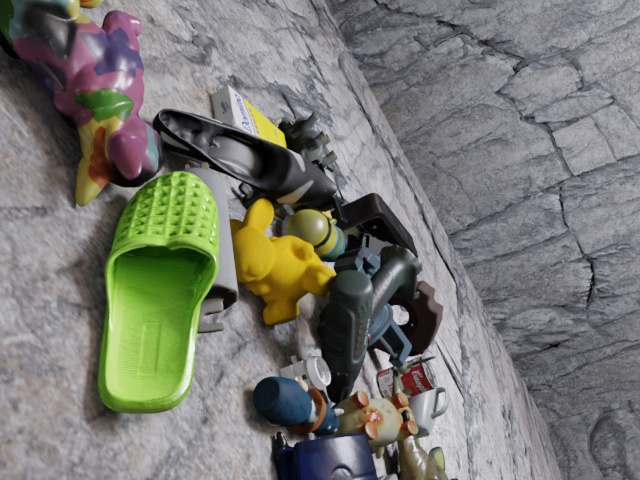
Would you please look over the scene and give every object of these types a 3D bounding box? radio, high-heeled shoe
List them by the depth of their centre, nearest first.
[{"bbox_3d":[-0.098,-0.119,0.730,0.145,0.249,0.086,72,31,-73],"label":"high-heeled shoe"},{"bbox_3d":[0.131,-0.005,1.267,0.229,0.131,0.073,44,26,-44],"label":"radio"}]

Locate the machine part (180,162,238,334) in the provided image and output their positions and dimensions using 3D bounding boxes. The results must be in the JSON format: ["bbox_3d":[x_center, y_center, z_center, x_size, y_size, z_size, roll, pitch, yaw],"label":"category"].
[{"bbox_3d":[-0.145,0.000,0.644,0.079,0.079,0.243,38,33,-51],"label":"machine part"}]

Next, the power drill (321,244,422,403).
[{"bbox_3d":[0.072,0.116,0.826,0.207,0.086,0.231,-36,140,-35],"label":"power drill"}]

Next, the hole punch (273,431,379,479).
[{"bbox_3d":[0.012,0.301,0.660,0.115,0.092,0.142,25,47,-52],"label":"hole punch"}]

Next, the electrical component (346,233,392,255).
[{"bbox_3d":[0.109,0.061,1.170,0.115,0.058,0.134,18,71,-41],"label":"electrical component"}]

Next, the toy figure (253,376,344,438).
[{"bbox_3d":[-0.025,0.218,0.701,0.154,0.064,0.058,42,24,-46],"label":"toy figure"}]

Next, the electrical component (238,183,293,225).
[{"bbox_3d":[-0.090,-0.065,0.880,0.094,0.063,0.021,50,25,-33],"label":"electrical component"}]

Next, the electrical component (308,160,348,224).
[{"bbox_3d":[0.009,-0.079,0.970,0.074,0.048,0.119,15,54,-64],"label":"electrical component"}]

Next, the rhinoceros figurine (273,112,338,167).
[{"bbox_3d":[-0.037,-0.200,1.104,0.073,0.112,0.190,53,5,-40],"label":"rhinoceros figurine"}]

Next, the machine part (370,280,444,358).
[{"bbox_3d":[0.157,0.152,1.078,0.179,0.179,0.056,64,23,0],"label":"machine part"}]

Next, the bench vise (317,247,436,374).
[{"bbox_3d":[0.100,0.138,0.979,0.240,0.129,0.224,52,42,-16],"label":"bench vise"}]

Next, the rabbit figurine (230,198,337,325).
[{"bbox_3d":[-0.071,0.022,0.741,0.173,0.122,0.162,21,42,-61],"label":"rabbit figurine"}]

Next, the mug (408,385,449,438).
[{"bbox_3d":[0.212,0.345,1.096,0.080,0.110,0.107,56,34,-31],"label":"mug"}]

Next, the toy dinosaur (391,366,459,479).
[{"bbox_3d":[0.184,0.440,0.915,0.198,0.105,0.471,26,48,-66],"label":"toy dinosaur"}]

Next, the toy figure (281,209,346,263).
[{"bbox_3d":[-0.002,-0.007,0.993,0.180,0.089,0.082,28,37,-56],"label":"toy figure"}]

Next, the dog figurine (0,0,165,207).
[{"bbox_3d":[-0.241,-0.149,0.545,0.191,0.108,0.219,29,43,-60],"label":"dog figurine"}]

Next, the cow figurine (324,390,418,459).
[{"bbox_3d":[0.082,0.289,0.836,0.194,0.127,0.085,17,49,-46],"label":"cow figurine"}]

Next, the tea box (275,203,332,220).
[{"bbox_3d":[-0.053,-0.091,1.000,0.169,0.068,0.098,27,43,-58],"label":"tea box"}]
